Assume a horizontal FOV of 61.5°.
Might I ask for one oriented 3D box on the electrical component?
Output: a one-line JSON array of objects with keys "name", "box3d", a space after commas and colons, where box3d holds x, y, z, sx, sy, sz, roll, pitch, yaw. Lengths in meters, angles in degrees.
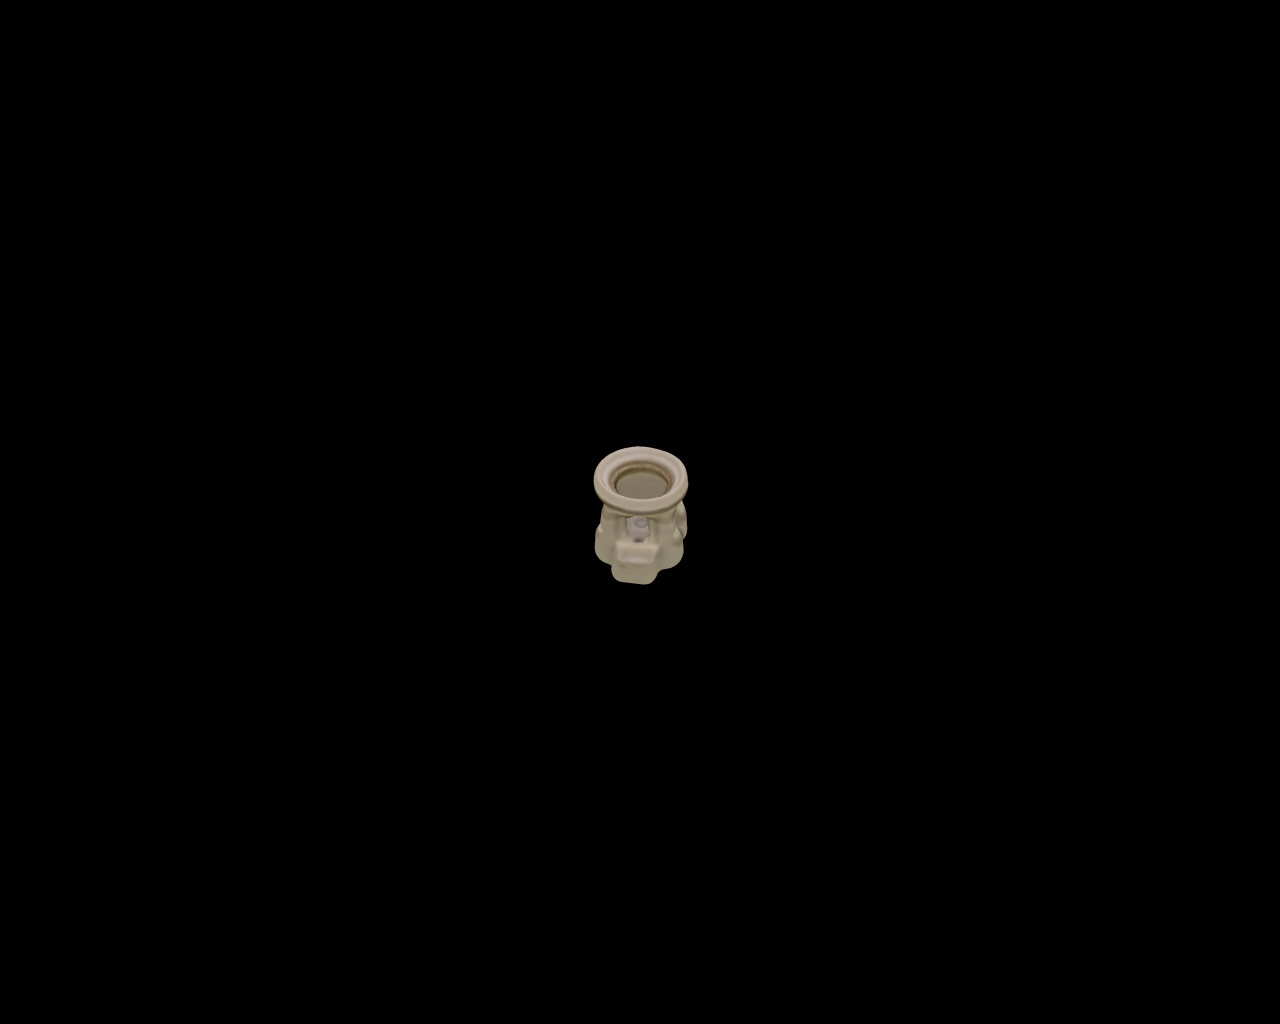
[{"name": "electrical component", "box3d": [0.001, -0.003, 0.650, 0.058, 0.056, 0.078, 5, 40, 6]}]
